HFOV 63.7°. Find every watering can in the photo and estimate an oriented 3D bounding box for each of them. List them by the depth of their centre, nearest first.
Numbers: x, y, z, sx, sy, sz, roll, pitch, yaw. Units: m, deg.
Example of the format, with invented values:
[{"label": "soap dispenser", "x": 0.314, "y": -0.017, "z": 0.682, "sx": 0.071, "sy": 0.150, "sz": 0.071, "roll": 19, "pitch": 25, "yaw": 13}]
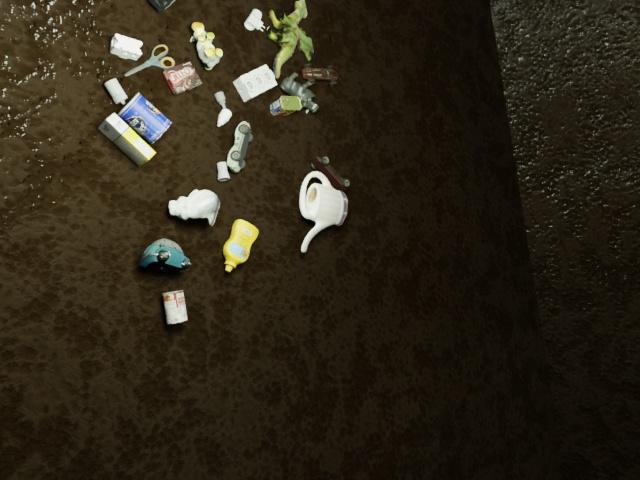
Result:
[{"label": "watering can", "x": 0.006, "y": -0.105, "z": 2.094, "sx": 0.223, "sy": 0.103, "sz": 0.352, "roll": 14, "pitch": 72, "yaw": -36}]

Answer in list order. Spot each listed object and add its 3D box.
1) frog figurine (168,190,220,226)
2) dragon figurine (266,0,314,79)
[{"label": "frog figurine", "x": -0.428, "y": -0.122, "z": 1.752, "sx": 0.158, "sy": 0.120, "sz": 0.141, "roll": 20, "pitch": 36, "yaw": -25}, {"label": "dragon figurine", "x": -0.106, "y": -0.836, "z": 2.169, "sx": 0.242, "sy": 0.121, "sz": 0.413, "roll": 10, "pitch": 78, "yaw": -45}]
